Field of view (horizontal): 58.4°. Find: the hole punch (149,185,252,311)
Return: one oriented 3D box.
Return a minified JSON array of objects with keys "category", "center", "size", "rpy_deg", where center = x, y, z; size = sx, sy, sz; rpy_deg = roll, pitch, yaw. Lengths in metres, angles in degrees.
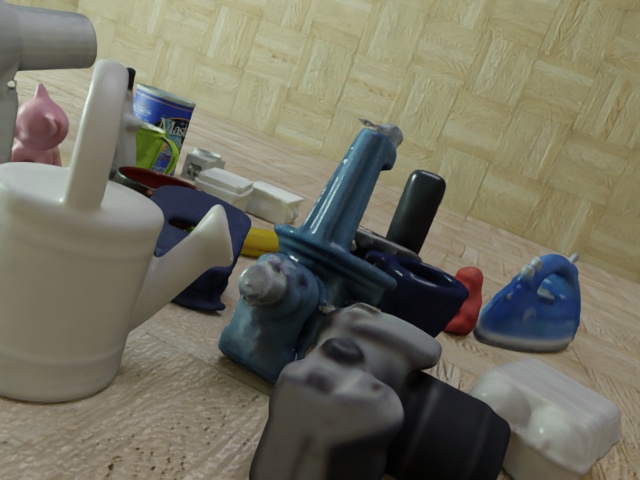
[{"category":"hole punch","center":[-0.126,0.005,0.552],"size":[0.109,0.091,0.101],"rpy_deg":[20,12,-5]}]

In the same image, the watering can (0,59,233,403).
[{"category":"watering can","center":[-0.141,-0.011,0.351],"size":[0.173,0.194,0.100],"rpy_deg":[9,17,-43]}]

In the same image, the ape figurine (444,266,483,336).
[{"category":"ape figurine","center":[0.183,0.076,0.751],"size":[0.076,0.092,0.077],"rpy_deg":[16,13,-22]}]

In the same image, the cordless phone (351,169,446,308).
[{"category":"cordless phone","center":[0.078,-0.017,0.762],"size":[0.147,0.185,0.094],"rpy_deg":[21,12,3]}]

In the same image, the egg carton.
[{"category":"egg carton","center":[0.185,0.152,0.481],"size":[0.107,0.069,0.151],"rpy_deg":[30,15,35]}]

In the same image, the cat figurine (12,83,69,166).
[{"category":"cat figurine","center":[-0.358,-0.142,0.736],"size":[0.067,0.118,0.127],"rpy_deg":[16,13,-23]}]

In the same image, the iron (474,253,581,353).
[{"category":"iron","center":[0.318,0.079,0.844],"size":[0.118,0.141,0.259],"rpy_deg":[30,15,36]}]

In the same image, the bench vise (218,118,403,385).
[{"category":"bench vise","center":[0.016,0.006,0.475],"size":[0.121,0.220,0.207],"rpy_deg":[21,12,2]}]

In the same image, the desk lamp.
[{"category":"desk lamp","center":[-0.332,-0.153,0.602],"size":[0.117,0.213,0.204],"rpy_deg":[30,15,36]}]

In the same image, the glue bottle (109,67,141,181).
[{"category":"glue bottle","center":[-0.269,-0.140,0.747],"size":[0.078,0.173,0.037],"rpy_deg":[22,12,3]}]

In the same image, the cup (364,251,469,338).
[{"category":"cup","center":[0.086,0.070,0.609],"size":[0.117,0.095,0.092],"rpy_deg":[26,13,23]}]

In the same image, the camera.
[{"category":"camera","center":[0.048,0.110,0.361],"size":[0.136,0.101,0.143],"rpy_deg":[24,13,13]}]
